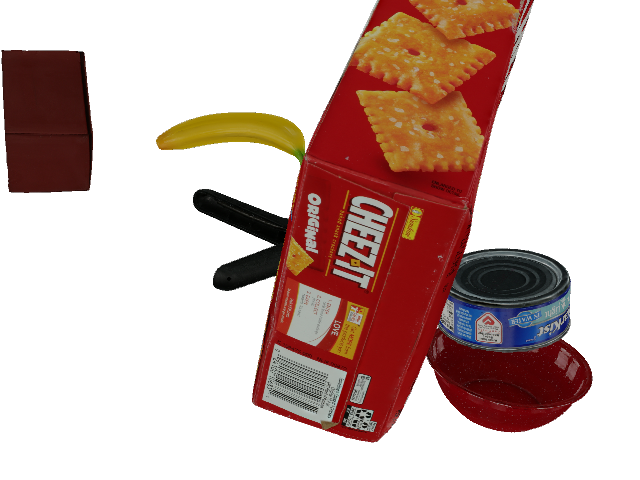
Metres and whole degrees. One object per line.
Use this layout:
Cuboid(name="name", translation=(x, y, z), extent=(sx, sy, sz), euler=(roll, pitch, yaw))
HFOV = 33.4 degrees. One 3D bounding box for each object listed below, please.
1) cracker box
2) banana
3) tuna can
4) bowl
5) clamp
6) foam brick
Cuboid(name="cracker box", translation=(0.042, -0.037, 0.505), extent=(0.072, 0.164, 0.213), euler=(19, 47, 5))
Cuboid(name="banana", translation=(-0.101, -0.130, 1.309), extent=(0.198, 0.037, 0.069), euler=(7, 40, 15))
Cuboid(name="tuna can", translation=(0.118, 0.037, 0.688), extent=(0.086, 0.034, 0.086), euler=(-3, 24, 1))
Cuboid(name="bowl", translation=(0.178, 0.138, 1.039), extent=(0.162, 0.055, 0.162), euler=(5, 26, -3))
Cuboid(name="clamp", translation=(-0.022, 0.009, 1.051), extent=(0.209, 0.036, 0.164), euler=(9, 30, -12))
Cuboid(name="foam brick", translation=(-0.172, -0.075, 0.670), extent=(0.051, 0.078, 0.053), euler=(-2, -39, -16))
